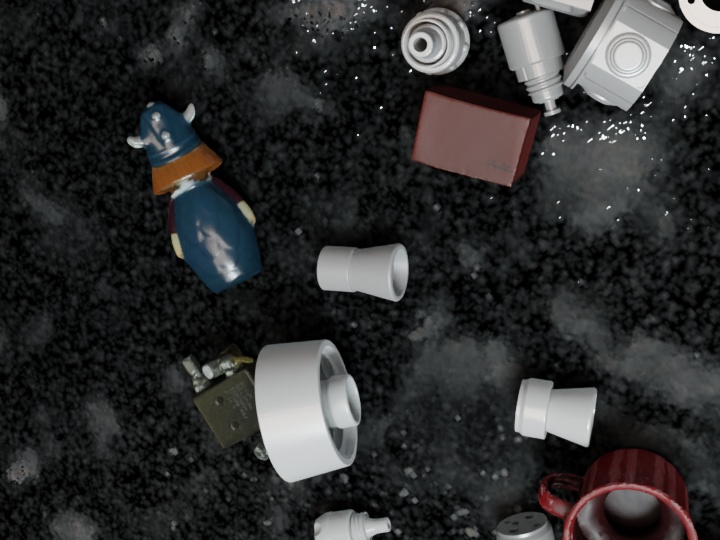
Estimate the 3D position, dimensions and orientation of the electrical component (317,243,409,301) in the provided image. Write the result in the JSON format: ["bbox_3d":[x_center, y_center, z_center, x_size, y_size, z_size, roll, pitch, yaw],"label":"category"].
[{"bbox_3d":[0.000,0.000,0.828,0.065,0.044,0.044,4,105,20],"label":"electrical component"}]

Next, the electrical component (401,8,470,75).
[{"bbox_3d":[0.050,-0.160,0.759,0.048,0.062,0.048,4,105,16],"label":"electrical component"}]

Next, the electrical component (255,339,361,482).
[{"bbox_3d":[-0.033,0.105,0.832,0.060,0.108,0.108,-12,100,13],"label":"electrical component"}]

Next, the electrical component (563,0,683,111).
[{"bbox_3d":[0.174,-0.149,0.717,0.051,0.080,0.080,30,110,2],"label":"electrical component"}]

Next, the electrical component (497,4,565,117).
[{"bbox_3d":[0.124,-0.147,0.752,0.040,0.040,0.078,-15,100,19],"label":"electrical component"}]

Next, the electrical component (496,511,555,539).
[{"bbox_3d":[0.134,0.224,0.844,0.045,0.045,0.055,-12,100,19],"label":"electrical component"}]

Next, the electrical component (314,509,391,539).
[{"bbox_3d":[-0.005,0.214,0.888,0.061,0.035,0.035,-13,100,16],"label":"electrical component"}]

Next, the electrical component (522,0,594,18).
[{"bbox_3d":[0.127,-0.270,0.695,0.105,0.060,0.186,18,100,8],"label":"electrical component"}]

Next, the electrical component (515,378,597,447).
[{"bbox_3d":[0.148,0.106,0.809,0.055,0.045,0.045,8,106,15],"label":"electrical component"}]
